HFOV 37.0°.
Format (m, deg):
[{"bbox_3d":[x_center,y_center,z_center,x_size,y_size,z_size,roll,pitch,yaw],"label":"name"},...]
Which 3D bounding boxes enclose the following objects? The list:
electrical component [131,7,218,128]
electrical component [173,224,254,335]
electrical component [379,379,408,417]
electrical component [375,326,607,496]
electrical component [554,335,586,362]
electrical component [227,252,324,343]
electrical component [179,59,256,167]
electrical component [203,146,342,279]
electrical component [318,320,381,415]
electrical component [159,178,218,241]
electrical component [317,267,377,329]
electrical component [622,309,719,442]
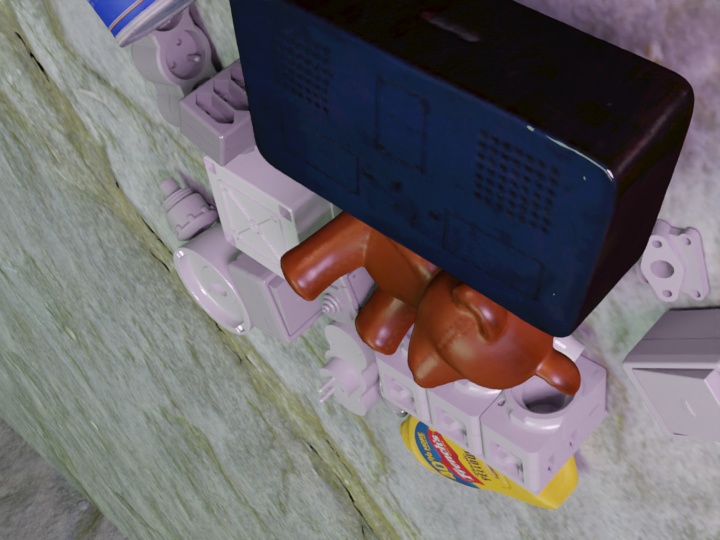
[{"bbox_3d":[-0.163,-0.178,0.880,0.074,0.052,0.138,18,141,46],"label":"electrical component"},{"bbox_3d":[-0.126,0.004,1.066,0.108,0.060,0.108,36,152,23],"label":"electrical component"},{"bbox_3d":[0.037,0.117,1.002,0.035,0.035,0.061,33,152,29],"label":"electrical component"},{"bbox_3d":[0.096,0.082,0.799,0.150,0.089,0.061,30,148,33],"label":"electrical component"},{"bbox_3d":[0.127,0.042,0.750,0.062,0.048,0.048,36,152,11],"label":"electrical component"},{"bbox_3d":[-0.069,0.021,1.001,0.061,0.062,0.096,23,145,41],"label":"electrical component"},{"bbox_3d":[-0.092,-0.114,0.825,0.047,0.083,0.075,41,153,16],"label":"electrical component"},{"bbox_3d":[-0.069,-0.052,0.908,0.109,0.056,0.108,32,150,30],"label":"electrical component"},{"bbox_3d":[-0.013,0.094,1.000,0.052,0.074,0.138,36,152,23],"label":"electrical component"},{"bbox_3d":[-0.176,-0.063,1.072,0.062,0.048,0.048,53,155,7],"label":"electrical component"},{"bbox_3d":[0.000,0.000,0.826,0.061,0.096,0.061,21,143,46],"label":"electrical component"},{"bbox_3d":[0.204,0.064,0.641,0.061,0.061,0.096,55,153,-15],"label":"electrical component"}]
